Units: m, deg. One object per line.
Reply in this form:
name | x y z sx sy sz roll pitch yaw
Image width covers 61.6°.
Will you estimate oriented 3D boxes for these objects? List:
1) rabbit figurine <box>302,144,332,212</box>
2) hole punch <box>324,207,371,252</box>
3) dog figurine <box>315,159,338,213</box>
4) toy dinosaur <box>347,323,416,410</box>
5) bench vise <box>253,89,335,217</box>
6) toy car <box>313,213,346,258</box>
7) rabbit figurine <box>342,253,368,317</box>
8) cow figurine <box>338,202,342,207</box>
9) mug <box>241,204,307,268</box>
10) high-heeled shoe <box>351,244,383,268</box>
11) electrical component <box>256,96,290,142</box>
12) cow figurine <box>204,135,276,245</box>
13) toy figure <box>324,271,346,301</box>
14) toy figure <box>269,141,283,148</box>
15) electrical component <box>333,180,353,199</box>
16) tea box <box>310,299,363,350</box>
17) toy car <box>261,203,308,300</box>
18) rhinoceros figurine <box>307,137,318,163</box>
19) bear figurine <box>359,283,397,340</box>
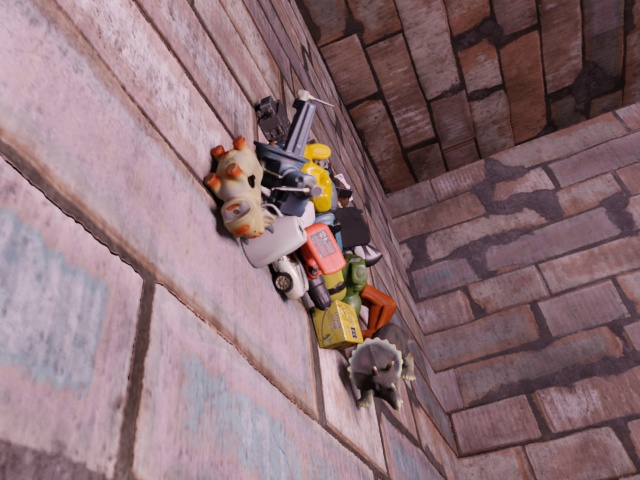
rabbit figurine | -0.030 -0.167 1.273 0.173 0.122 0.162 61 42 -35
hole punch | 0.055 -0.022 1.412 0.142 0.092 0.116 -10 74 -34
dog figurine | 0.008 -0.101 1.505 0.192 0.108 0.219 -92 163 -60
toy dinosaur | 0.170 0.282 1.341 0.405 0.131 0.192 -51 141 -61
bench vise | -0.056 -0.174 1.054 0.129 0.240 0.224 14 9 -30
toy car | -0.003 -0.004 1.321 0.103 0.109 0.161 52 -16 54
rabbit figurine | 0.067 0.130 1.448 0.159 0.121 0.170 -82 168 -78
cow figurine | 0.055 -0.025 1.576 0.167 0.098 0.068 65 14 1
mug | -0.083 -0.014 0.983 0.080 0.107 0.109 33 41 -71
high-heeled shoe | 0.103 -0.021 1.672 0.086 0.145 0.249 49 26 -60
electrical component | -0.115 -0.301 1.393 0.115 0.058 0.134 -95 161 -54
cow figurine | -0.136 -0.079 0.929 0.127 0.085 0.195 52 20 -36
toy figure | 0.013 0.066 1.246 0.089 0.082 0.179 -137 -143 -55
toy figure | -0.107 -0.208 1.295 0.064 0.057 0.154 32 15 4
electrical component | 0.037 -0.139 1.602 0.048 0.119 0.074 -85 -168 -55
tea box | 0.042 0.202 1.261 0.169 0.068 0.098 35 37 -70
toy car | -0.077 0.021 1.063 0.073 0.056 0.201 -36 106 -77
rhinoceros figurine | -0.053 -0.225 1.431 0.073 0.112 0.190 43 20 -30
bear figurine | 0.137 0.243 1.519 0.196 0.132 0.120 -63 177 -19
